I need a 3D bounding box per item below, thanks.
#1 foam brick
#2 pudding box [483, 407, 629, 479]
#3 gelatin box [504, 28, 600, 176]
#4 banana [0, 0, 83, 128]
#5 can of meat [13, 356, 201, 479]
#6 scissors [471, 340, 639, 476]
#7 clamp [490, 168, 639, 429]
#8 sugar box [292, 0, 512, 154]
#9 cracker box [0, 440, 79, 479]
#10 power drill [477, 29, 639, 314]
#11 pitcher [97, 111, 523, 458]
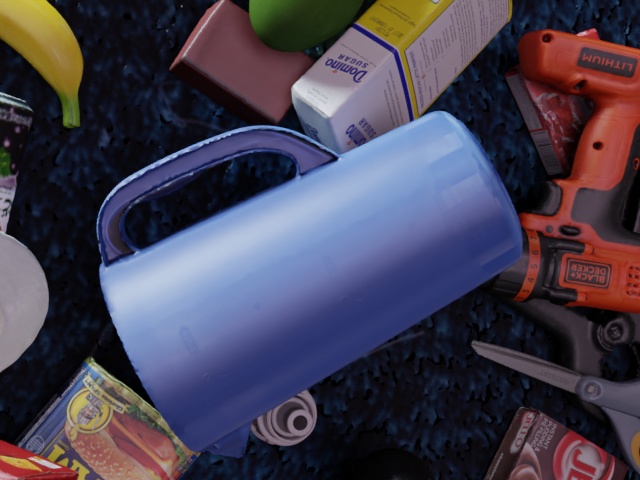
[{"bbox_3d":[-0.053,-0.116,0.714,0.078,0.053,0.051,33,81,-17],"label":"foam brick"},{"bbox_3d":[0.167,0.195,0.796,0.090,0.039,0.113,31,82,-16],"label":"pudding box"},{"bbox_3d":[0.190,-0.103,0.802,0.073,0.030,0.089,-28,99,-15],"label":"gelatin box"},{"bbox_3d":[-0.226,-0.144,0.666,0.197,0.037,0.069,27,81,-16],"label":"banana"},{"bbox_3d":[-0.139,0.138,0.690,0.102,0.058,0.084,43,76,-14],"label":"can of meat"},{"bbox_3d":[0.202,0.129,0.786,0.201,0.016,0.096,5,94,-10],"label":"scissors"},{"bbox_3d":[0.221,0.058,0.809,0.164,0.036,0.210,-33,100,-7],"label":"clamp"},{"bbox_3d":[0.059,-0.128,0.728,0.176,0.093,0.048,-44,63,-11],"label":"sugar box"},{"bbox_3d":[-0.253,0.209,0.607,0.164,0.072,0.214,16,86,19],"label":"cracker box"},{"bbox_3d":[0.164,-0.048,0.751,0.184,0.057,0.187,9,91,-13],"label":"power drill"},{"bbox_3d":[-0.008,0.011,0.659,0.243,0.149,0.145,-28,55,-1],"label":"pitcher"}]
